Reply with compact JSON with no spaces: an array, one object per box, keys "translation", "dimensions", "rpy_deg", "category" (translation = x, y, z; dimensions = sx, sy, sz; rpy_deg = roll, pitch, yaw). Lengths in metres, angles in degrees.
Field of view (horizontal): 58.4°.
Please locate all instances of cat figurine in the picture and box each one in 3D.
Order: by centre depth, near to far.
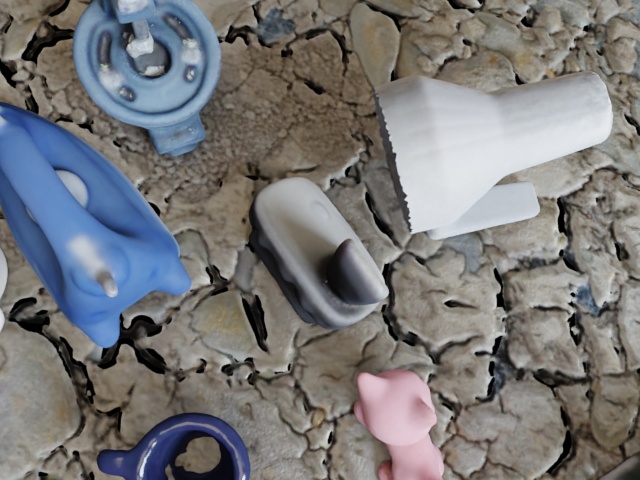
[{"translation":[0.075,0.164,0.497],"dimensions":[0.067,0.117,0.128],"rpy_deg":[-24,84,-11],"category":"cat figurine"}]

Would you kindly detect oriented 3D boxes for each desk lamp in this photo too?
[{"translation":[0.132,-0.073,0.500],"dimensions":[0.203,0.213,0.118],"rpy_deg":[-13,81,-10],"category":"desk lamp"}]

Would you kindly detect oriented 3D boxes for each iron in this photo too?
[{"translation":[-0.225,-0.039,0.480],"dimensions":[0.119,0.141,0.258],"rpy_deg":[-38,87,-12],"category":"iron"}]

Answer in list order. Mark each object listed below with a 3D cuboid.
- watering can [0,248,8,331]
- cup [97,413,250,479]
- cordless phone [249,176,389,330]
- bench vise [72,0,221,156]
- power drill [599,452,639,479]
[{"translation":[-0.317,0.019,0.430],"dimensions":[0.173,0.194,0.101],"rpy_deg":[12,78,-5],"category":"watering can"},{"translation":[-0.118,0.186,0.478],"dimensions":[0.118,0.095,0.092],"rpy_deg":[10,78,-6],"category":"cup"},{"translation":[0.004,0.002,0.483],"dimensions":[0.094,0.185,0.147],"rpy_deg":[-38,86,-12],"category":"cordless phone"},{"translation":[-0.168,-0.189,0.476],"dimensions":[0.121,0.219,0.207],"rpy_deg":[-40,87,-13],"category":"bench vise"},{"translation":[0.320,0.245,0.470],"dimensions":[0.230,0.208,0.075],"rpy_deg":[-29,84,-12],"category":"power drill"}]
